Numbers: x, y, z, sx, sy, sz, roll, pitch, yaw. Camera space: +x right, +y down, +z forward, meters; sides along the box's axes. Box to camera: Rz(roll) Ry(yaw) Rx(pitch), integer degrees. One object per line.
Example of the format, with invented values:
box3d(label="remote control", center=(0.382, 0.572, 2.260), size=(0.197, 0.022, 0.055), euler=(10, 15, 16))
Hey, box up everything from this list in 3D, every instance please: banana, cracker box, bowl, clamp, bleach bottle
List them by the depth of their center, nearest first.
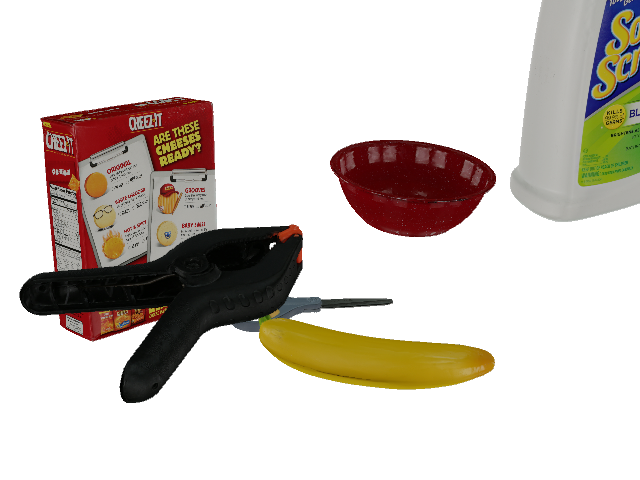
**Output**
box3d(label="clamp", center=(-0.073, 0.035, 0.614), size=(0.171, 0.039, 0.120), euler=(-19, 43, -27))
box3d(label="bleach bottle", center=(0.174, -0.141, 0.654), size=(0.102, 0.251, 0.068), euler=(-14, 31, -19))
box3d(label="banana", center=(0.031, 0.084, 0.821), size=(0.198, 0.037, 0.069), euler=(11, 30, 18))
box3d(label="bowl", center=(0.088, -0.046, 1.044), size=(0.162, 0.055, 0.162), euler=(3, 24, -2))
box3d(label="cracker box", center=(-0.185, -0.026, 1.063), size=(0.163, 0.214, 0.072), euler=(-17, 22, -42))

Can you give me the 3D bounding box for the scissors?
box3d(label="scissors", center=(-0.017, 0.080, 1.193), size=(0.201, 0.016, 0.096), euler=(5, 23, -1))
